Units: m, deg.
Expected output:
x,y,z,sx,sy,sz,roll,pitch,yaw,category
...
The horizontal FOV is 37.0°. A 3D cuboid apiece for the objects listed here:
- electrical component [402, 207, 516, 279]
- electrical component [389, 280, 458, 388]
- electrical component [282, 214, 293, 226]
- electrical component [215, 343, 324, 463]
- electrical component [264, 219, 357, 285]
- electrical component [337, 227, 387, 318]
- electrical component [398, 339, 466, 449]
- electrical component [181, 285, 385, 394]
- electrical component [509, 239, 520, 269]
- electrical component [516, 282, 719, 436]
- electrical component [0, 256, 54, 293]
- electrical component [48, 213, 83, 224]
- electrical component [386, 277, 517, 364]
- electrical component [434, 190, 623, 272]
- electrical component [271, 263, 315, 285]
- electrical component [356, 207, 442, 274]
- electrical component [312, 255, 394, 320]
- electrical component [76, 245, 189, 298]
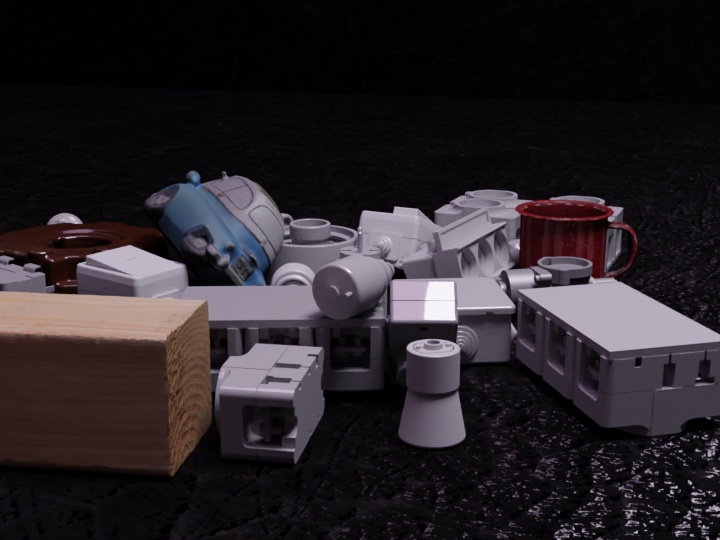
x,y,z,sx,sy,sz,roll,pitch,yaw,category
0.093,-0.007,1.011,0.063,0.078,0.121,-10,8,30,electrical component
0.044,0.061,0.767,0.047,0.083,0.075,0,53,1,electrical component
-0.121,-0.030,1.129,0.059,0.053,0.095,10,18,33,electrical component
-0.060,0.085,0.703,0.056,0.050,0.089,3,15,10,electrical component
-0.049,-0.018,1.071,0.108,0.060,0.108,0,15,0,electrical component
0.000,0.000,0.974,0.047,0.075,0.083,0,15,0,electrical component
0.047,0.078,0.700,0.044,0.065,0.044,0,15,0,electrical component
-0.058,0.053,0.800,0.150,0.061,0.089,0,15,-2,electrical component
0.180,-0.012,1.101,0.061,0.035,0.035,7,16,15,electrical component
0.182,0.060,0.773,0.089,0.061,0.150,-4,15,-14,electrical component
-0.314,0.024,0.910,0.121,0.063,0.079,12,19,39,electrical component
-0.329,-0.042,1.199,0.043,0.043,0.062,-5,14,-19,electrical component
0.073,0.041,0.871,0.100,0.048,0.099,-1,15,-5,electrical component
0.184,-0.045,1.173,0.186,0.060,0.105,6,16,21,electrical component
-0.059,0.020,0.963,0.043,0.043,0.062,0,16,-2,electrical component
0.037,-0.028,1.055,0.062,0.061,0.096,7,-3,23,electrical component
0.000,0.009,0.763,0.040,0.040,0.078,9,17,31,electrical component
-0.193,0.018,0.936,0.096,0.061,0.062,11,18,36,electrical component
